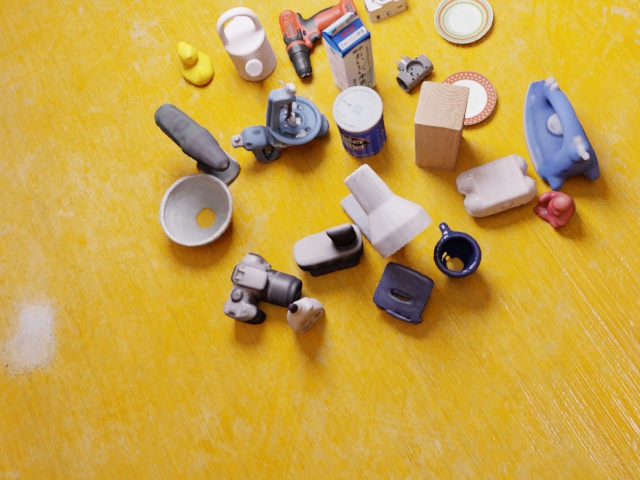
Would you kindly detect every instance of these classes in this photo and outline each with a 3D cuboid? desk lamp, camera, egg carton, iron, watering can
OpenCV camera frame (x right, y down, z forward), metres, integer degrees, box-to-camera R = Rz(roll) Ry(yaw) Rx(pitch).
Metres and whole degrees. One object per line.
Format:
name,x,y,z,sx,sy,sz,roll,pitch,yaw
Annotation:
desk lamp,0.120,-0.054,1.129,0.118,0.214,0.203,-38,73,-2
camera,-0.115,0.108,1.185,0.136,0.101,0.143,15,79,13
egg carton,0.363,-0.110,1.179,0.150,0.069,0.107,-20,73,4
iron,0.481,-0.239,1.156,0.118,0.141,0.258,-16,74,5
watering can,-0.164,-0.445,1.286,0.101,0.194,0.172,-41,73,-3

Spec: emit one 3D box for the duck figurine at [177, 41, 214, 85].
duck figurine,-0.304,-0.426,1.361,0.077,0.086,0.104,-36,73,-1

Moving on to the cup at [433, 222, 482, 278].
cup,0.266,0.026,1.146,0.091,0.095,0.117,-24,73,3

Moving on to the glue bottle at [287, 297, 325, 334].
glue bottle,-0.037,0.142,1.125,0.078,0.173,0.037,-42,73,-3

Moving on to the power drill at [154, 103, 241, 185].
power drill,-0.248,-0.192,1.227,0.229,0.208,0.076,40,85,16

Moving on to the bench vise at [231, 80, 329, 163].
bench vise,-0.089,-0.240,1.208,0.207,0.220,0.121,-36,73,-1

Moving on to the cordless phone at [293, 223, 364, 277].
cordless phone,0.011,0.004,1.147,0.147,0.185,0.094,-19,73,4

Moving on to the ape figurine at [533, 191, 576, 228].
ape figurine,0.473,-0.066,1.138,0.076,0.092,0.078,-9,74,7

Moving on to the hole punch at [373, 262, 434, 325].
hole punch,0.168,0.108,1.144,0.108,0.091,0.101,24,81,14

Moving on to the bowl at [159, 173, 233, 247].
bowl,-0.262,-0.059,1.265,0.167,0.075,0.167,-2,75,9
